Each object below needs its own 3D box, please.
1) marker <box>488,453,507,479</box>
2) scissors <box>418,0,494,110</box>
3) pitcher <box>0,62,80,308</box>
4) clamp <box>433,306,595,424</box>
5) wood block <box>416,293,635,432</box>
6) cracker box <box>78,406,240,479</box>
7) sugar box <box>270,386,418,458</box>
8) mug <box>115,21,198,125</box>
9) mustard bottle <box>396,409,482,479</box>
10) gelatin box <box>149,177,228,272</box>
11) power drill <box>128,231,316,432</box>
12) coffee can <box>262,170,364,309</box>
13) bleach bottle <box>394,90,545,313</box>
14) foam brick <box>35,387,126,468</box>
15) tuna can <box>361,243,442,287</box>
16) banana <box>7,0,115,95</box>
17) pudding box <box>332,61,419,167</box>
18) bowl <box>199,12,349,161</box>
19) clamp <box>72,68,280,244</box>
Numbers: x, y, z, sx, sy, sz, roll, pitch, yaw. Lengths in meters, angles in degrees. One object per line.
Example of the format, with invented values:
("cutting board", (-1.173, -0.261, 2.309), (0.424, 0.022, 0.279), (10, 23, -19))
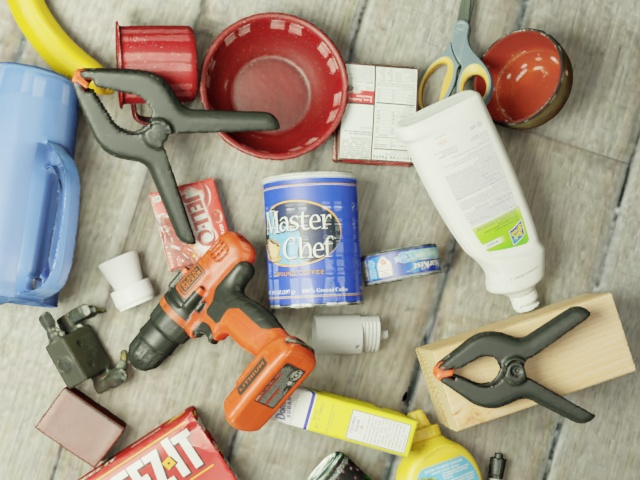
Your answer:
("marker", (0.191, 0.298, 1.189), (0.020, 0.020, 0.121), (9, 86, -7))
("scissors", (0.174, -0.225, 1.200), (0.096, 0.016, 0.202), (23, 83, 30))
("pitcher", (-0.309, -0.053, 1.091), (0.149, 0.145, 0.243), (9, 83, -5))
("clamp", (0.204, 0.123, 1.100), (0.171, 0.039, 0.120), (6, 84, -6))
("wood block", (0.222, 0.131, 1.167), (0.206, 0.090, 0.091), (-17, 89, -7))
("cracker box", (-0.145, 0.309, 1.121), (0.164, 0.072, 0.214), (-33, 90, -8))
("sugar box", (0.008, 0.184, 1.136), (0.176, 0.093, 0.048), (18, 84, -6))
("mug", (-0.176, -0.177, 1.145), (0.081, 0.093, 0.117), (-3, 118, -12))
("mustard bottle", (0.134, 0.277, 1.153), (0.096, 0.058, 0.191), (-13, 77, -25))
("gelatin box", (-0.139, -0.017, 1.162), (0.073, 0.030, 0.089), (-15, 89, -8))
("power drill", (-0.103, 0.106, 1.091), (0.184, 0.057, 0.188), (-50, 52, 9))
("coffee can", (-0.007, 0.001, 1.140), (0.102, 0.103, 0.140), (-3, 87, -7))
("bleach bottle", (0.175, -0.031, 1.168), (0.102, 0.068, 0.251), (-25, 105, 0))
("foam brick", (-0.250, 0.196, 1.125), (0.078, 0.053, 0.051), (35, 83, -3))
("tuna can", (0.088, 0.027, 1.159), (0.086, 0.086, 0.034), (-10, 86, -8))
("banana", (-0.288, -0.227, 1.140), (0.037, 0.070, 0.198), (-31, 89, -41))
("pudding box", (0.063, -0.139, 1.190), (0.090, 0.039, 0.113), (3, 89, -9))
("bowl", (-0.052, -0.164, 1.168), (0.162, 0.055, 0.162), (0, 87, -7))
("clamp", (-0.156, -0.117, 1.097), (0.210, 0.036, 0.164), (42, 94, -18))
